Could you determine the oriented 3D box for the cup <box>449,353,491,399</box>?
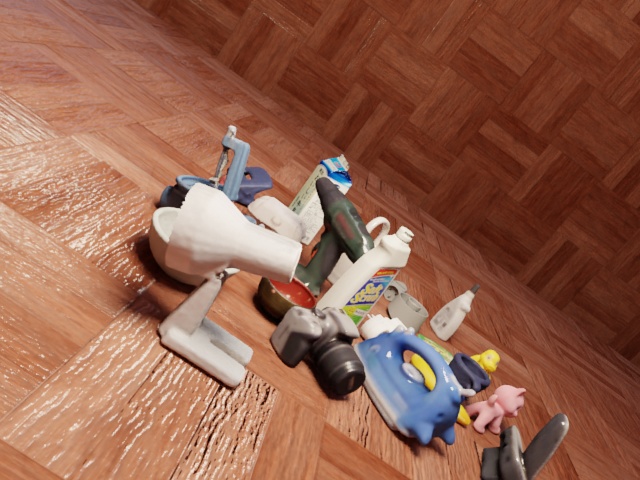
[{"bbox_3d":[0.294,0.304,1.190,0.092,0.095,0.118,35,17,-8],"label":"cup"}]

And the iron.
[{"bbox_3d":[0.161,0.236,1.027,0.119,0.141,0.257,20,24,-44],"label":"iron"}]

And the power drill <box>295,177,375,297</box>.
[{"bbox_3d":[0.011,0.004,1.225,0.076,0.208,0.229,13,29,-53],"label":"power drill"}]

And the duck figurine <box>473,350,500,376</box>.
[{"bbox_3d":[0.407,0.308,1.420,0.077,0.086,0.104,35,17,-4],"label":"duck figurine"}]

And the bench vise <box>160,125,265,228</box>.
[{"bbox_3d":[-0.174,-0.091,1.089,0.208,0.219,0.121,34,17,-10],"label":"bench vise"}]

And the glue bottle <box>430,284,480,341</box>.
[{"bbox_3d":[0.364,0.183,1.515,0.037,0.173,0.078,29,18,-24],"label":"glue bottle"}]

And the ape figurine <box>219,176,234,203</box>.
[{"bbox_3d":[-0.218,-0.104,1.257,0.078,0.092,0.076,34,17,-9],"label":"ape figurine"}]

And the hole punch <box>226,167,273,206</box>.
[{"bbox_3d":[-0.183,-0.143,1.429,0.101,0.091,0.108,23,22,-38],"label":"hole punch"}]

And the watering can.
[{"bbox_3d":[0.105,0.031,1.365,0.172,0.194,0.101,40,17,11],"label":"watering can"}]

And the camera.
[{"bbox_3d":[0.015,0.180,0.952,0.144,0.100,0.136,22,23,-41],"label":"camera"}]

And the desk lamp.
[{"bbox_3d":[-0.135,0.055,0.791,0.203,0.213,0.118,35,17,-6],"label":"desk lamp"}]

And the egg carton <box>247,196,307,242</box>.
[{"bbox_3d":[-0.102,-0.042,1.362,0.150,0.069,0.107,37,17,-1],"label":"egg carton"}]

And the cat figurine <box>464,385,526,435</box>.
[{"bbox_3d":[0.380,0.347,1.209,0.128,0.117,0.067,19,24,-45],"label":"cat figurine"}]

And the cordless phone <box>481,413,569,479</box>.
[{"bbox_3d":[0.382,0.373,1.029,0.094,0.185,0.148,38,17,4],"label":"cordless phone"}]

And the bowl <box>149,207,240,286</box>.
[{"bbox_3d":[-0.217,0.024,0.949,0.168,0.074,0.167,33,17,-11],"label":"bowl"}]
